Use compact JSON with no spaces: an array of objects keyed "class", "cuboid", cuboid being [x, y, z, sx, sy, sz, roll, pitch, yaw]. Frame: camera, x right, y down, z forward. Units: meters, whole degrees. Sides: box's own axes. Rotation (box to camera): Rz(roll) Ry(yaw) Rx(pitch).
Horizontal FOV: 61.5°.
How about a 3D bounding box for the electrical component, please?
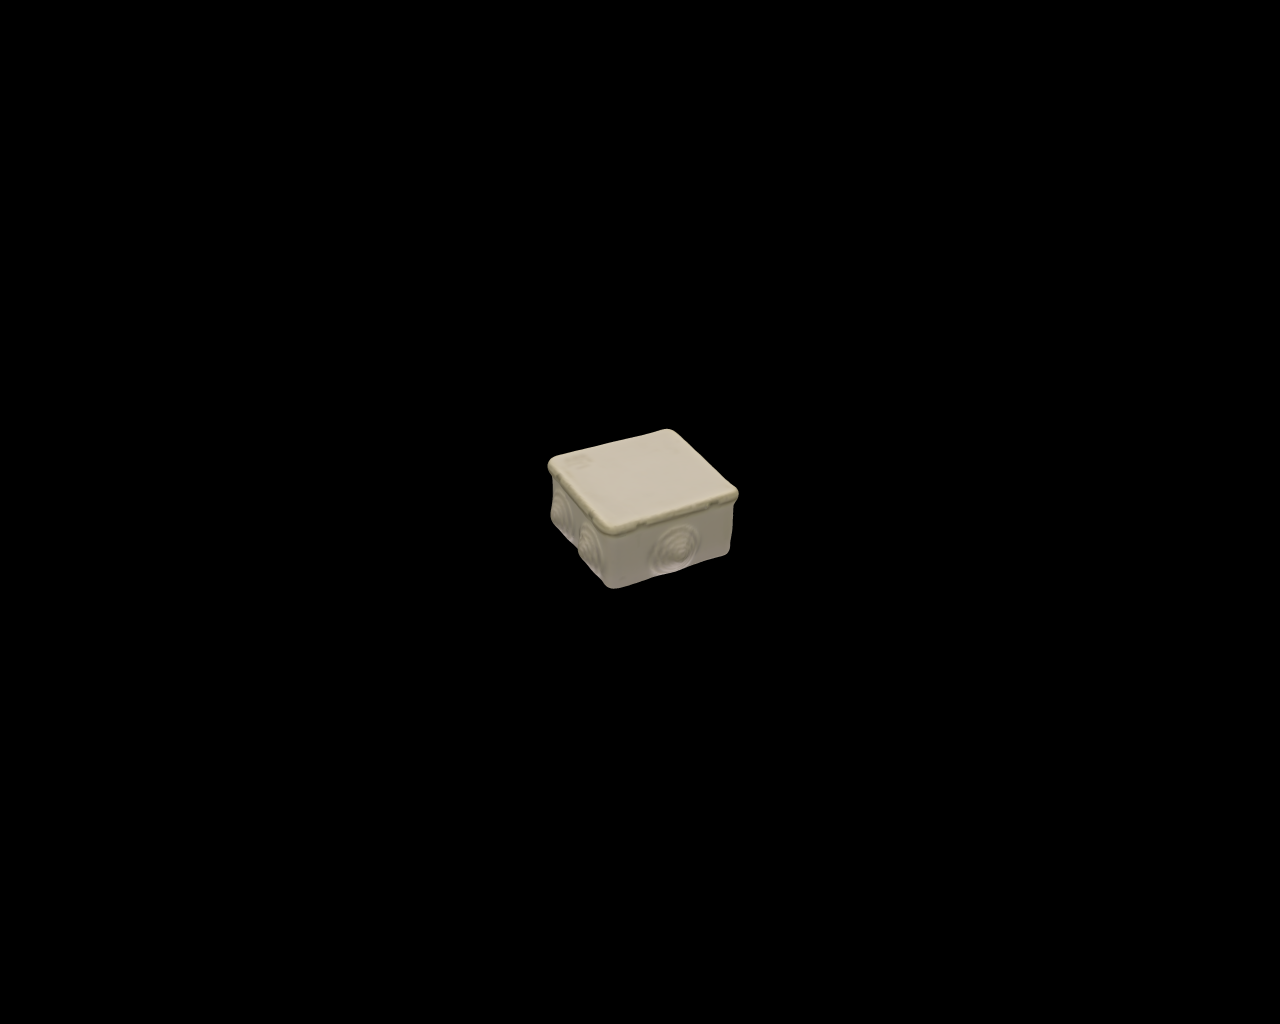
[{"class":"electrical component","cuboid":[0.001,-0.003,0.650,0.100,0.048,0.100,-16,37,-22]}]
